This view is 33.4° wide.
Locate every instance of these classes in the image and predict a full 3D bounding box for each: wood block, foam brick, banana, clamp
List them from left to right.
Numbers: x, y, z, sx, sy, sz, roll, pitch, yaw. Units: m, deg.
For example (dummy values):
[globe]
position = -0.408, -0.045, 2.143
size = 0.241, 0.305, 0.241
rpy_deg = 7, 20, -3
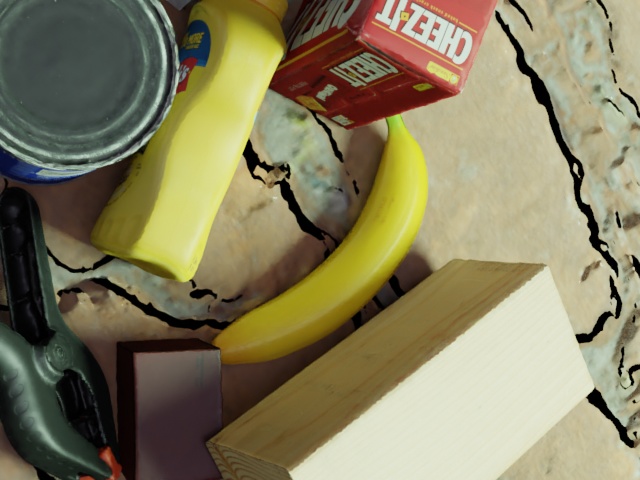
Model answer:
[clamp]
position = -0.155, 0.056, 0.584
size = 0.171, 0.039, 0.120
rpy_deg = 65, 29, -27
[foam brick]
position = -0.087, 0.099, 0.616
size = 0.052, 0.051, 0.078
rpy_deg = -1, 90, -21
[banana]
position = 0.013, 0.008, 0.663
size = 0.069, 0.037, 0.197
rpy_deg = 34, 78, 0
[wood block]
position = 0.051, 0.101, 0.619
size = 0.205, 0.090, 0.091
rpy_deg = -34, 110, -29

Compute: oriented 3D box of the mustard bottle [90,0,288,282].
[mustard bottle]
position = -0.064, -0.074, 0.600
size = 0.058, 0.096, 0.191
rpy_deg = 25, 82, -18

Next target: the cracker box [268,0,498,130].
[cracker box]
position = 0.056, -0.180, 0.608
size = 0.072, 0.164, 0.213
rpy_deg = 25, 81, -16

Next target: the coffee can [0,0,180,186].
[coffee can]
position = -0.138, -0.082, 0.550
size = 0.102, 0.140, 0.103
rpy_deg = 0, 90, -20
